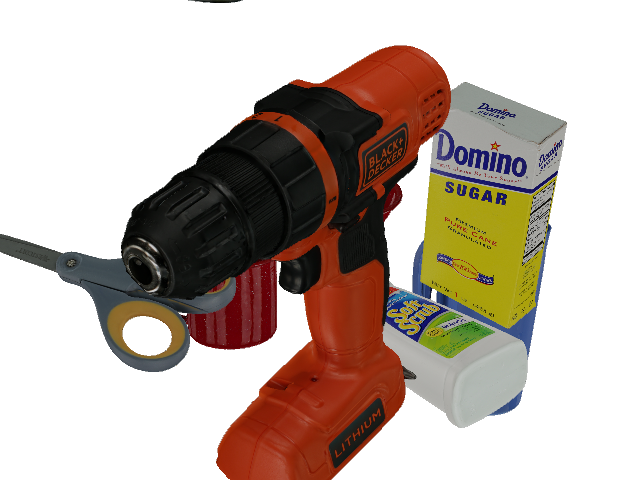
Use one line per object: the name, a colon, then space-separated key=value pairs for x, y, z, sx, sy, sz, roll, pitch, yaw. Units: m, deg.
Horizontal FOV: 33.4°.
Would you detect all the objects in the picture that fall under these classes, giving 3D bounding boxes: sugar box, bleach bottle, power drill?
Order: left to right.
power drill: x=-0.009 y=0.025 z=0.461 sx=0.057 sy=0.188 sz=0.184 roll=26 pitch=41 yaw=28
bleach bottle: x=0.080 y=0.093 z=1.054 sx=0.102 sy=0.068 sz=0.251 roll=-23 pitch=31 yaw=-32
sugar box: x=0.129 y=-0.025 z=0.827 sx=0.093 sy=0.176 sz=0.048 roll=28 pitch=47 yaw=32

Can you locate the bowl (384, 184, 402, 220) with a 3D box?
bowl: x=0.009 y=-0.037 z=1.198 sx=0.162 sy=0.055 sz=0.162 roll=5 pitch=27 yaw=-3

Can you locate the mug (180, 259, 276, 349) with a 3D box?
mug: x=-0.092 y=0.047 z=0.959 sx=0.117 sy=0.081 sz=0.093 roll=-3 pitch=19 yaw=-8

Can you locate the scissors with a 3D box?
scissors: x=-0.154 y=0.033 z=0.669 sx=0.202 sy=0.096 sz=0.016 roll=4 pitch=-37 yaw=10

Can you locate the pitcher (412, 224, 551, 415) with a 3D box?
pitcher: x=0.191 y=0.086 z=1.294 sx=0.149 sy=0.243 sz=0.144 roll=7 pitch=20 yaw=13

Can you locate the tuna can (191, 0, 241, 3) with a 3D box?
tuna can: x=-0.095 y=-0.211 z=0.829 sx=0.086 sy=0.034 sz=0.086 roll=8 pitch=24 yaw=-4
